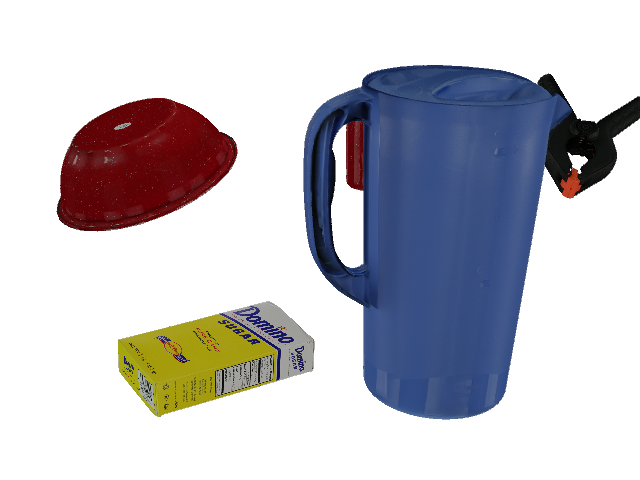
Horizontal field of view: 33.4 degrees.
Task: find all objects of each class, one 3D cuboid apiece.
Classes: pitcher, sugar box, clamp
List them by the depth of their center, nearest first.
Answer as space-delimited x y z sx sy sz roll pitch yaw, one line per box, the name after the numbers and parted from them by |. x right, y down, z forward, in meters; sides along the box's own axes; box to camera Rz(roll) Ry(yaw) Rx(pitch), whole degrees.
0.079 0.000 0.764 0.149 0.243 0.144 13 22 28 | pitcher
-0.104 0.115 1.070 0.175 0.048 0.093 -16 33 -28 | sugar box
0.273 -0.117 1.148 0.120 0.039 0.171 19 48 19 | clamp

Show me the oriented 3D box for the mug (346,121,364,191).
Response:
0.075 -0.086 0.945 0.117 0.081 0.093 5 13 23 | mug

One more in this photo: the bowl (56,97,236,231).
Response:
-0.154 -0.073 0.889 0.162 0.055 0.162 -15 30 8 | bowl
